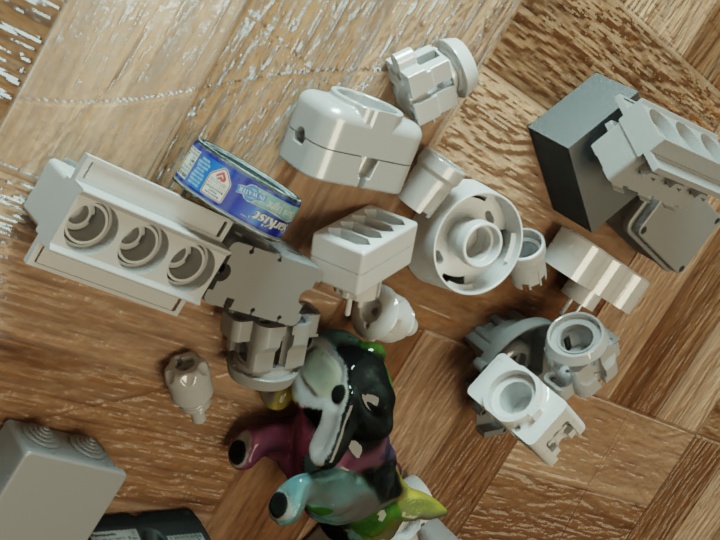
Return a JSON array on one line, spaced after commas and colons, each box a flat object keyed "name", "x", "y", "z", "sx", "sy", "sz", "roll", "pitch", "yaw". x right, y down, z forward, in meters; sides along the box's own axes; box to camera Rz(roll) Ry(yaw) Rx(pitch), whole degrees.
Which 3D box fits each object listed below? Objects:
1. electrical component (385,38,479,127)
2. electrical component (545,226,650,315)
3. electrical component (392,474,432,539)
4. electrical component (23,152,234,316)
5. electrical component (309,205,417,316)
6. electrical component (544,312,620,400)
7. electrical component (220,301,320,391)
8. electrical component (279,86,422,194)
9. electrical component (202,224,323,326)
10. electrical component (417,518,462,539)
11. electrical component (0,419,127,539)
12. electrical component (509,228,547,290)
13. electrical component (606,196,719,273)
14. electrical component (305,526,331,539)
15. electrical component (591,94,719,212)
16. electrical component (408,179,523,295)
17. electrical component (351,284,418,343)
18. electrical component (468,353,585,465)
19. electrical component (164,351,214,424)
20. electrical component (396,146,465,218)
[{"name": "electrical component", "x": 0.056, "y": -0.146, "z": 0.817, "sx": 0.055, "sy": 0.048, "sz": 0.066, "roll": -27, "pitch": 131, "yaw": -12}, {"name": "electrical component", "x": 0.219, "y": 0.015, "z": 1.042, "sx": 0.138, "sy": 0.052, "sz": 0.073, "roll": 26, "pitch": 100, "yaw": -45}, {"name": "electrical component", "x": 0.035, "y": 0.251, "z": 1.048, "sx": 0.077, "sy": 0.044, "sz": 0.079, "roll": -27, "pitch": 117, "yaw": -22}, {"name": "electrical component", "x": -0.156, "y": -0.026, "z": 0.715, "sx": 0.121, "sy": 0.063, "sz": 0.078, "roll": 25, "pitch": 100, "yaw": -44}, {"name": "electrical component", "x": 0.000, "y": 0.000, "z": 0.844, "sx": 0.083, "sy": 0.047, "sz": 0.075, "roll": -31, "pitch": 137, "yaw": -52}, {"name": "electrical component", "x": 0.204, "y": 0.076, "z": 0.996, "sx": 0.078, "sy": 0.058, "sz": 0.057, "roll": -38, "pitch": 137, "yaw": -13}, {"name": "electrical component", "x": -0.073, "y": 0.057, "z": 0.838, "sx": 0.078, "sy": 0.058, "sz": 0.057, "roll": -4, "pitch": 116, "yaw": -36}, {"name": "electrical component", "x": -0.005, "y": -0.097, "z": 0.794, "sx": 0.095, "sy": 0.054, "sz": 0.059, "roll": 6, "pitch": 113, "yaw": -40}, {"name": "electrical component", "x": -0.083, "y": -0.001, "z": 0.792, "sx": 0.089, "sy": 0.056, "sz": 0.050, "roll": 19, "pitch": 104, "yaw": -43}, {"name": "electrical component", "x": 0.075, "y": 0.306, "z": 1.108, "sx": 0.061, "sy": 0.062, "sz": 0.096, "roll": -33, "pitch": 133, "yaw": -17}, {"name": "electrical component", "x": -0.235, "y": 0.162, "z": 0.783, "sx": 0.100, "sy": 0.048, "sz": 0.099, "roll": 26, "pitch": 100, "yaw": -44}, {"name": "electrical component", "x": 0.151, "y": -0.009, "z": 0.983, "sx": 0.040, "sy": 0.040, "sz": 0.046, "roll": -36, "pitch": 139, "yaw": -15}, {"name": "electrical component", "x": 0.293, "y": -0.055, "z": 1.051, "sx": 0.113, "sy": 0.057, "sz": 0.078, "roll": 33, "pitch": 94, "yaw": -45}, {"name": "electrical component", "x": -0.017, "y": 0.295, "z": 1.004, "sx": 0.061, "sy": 0.096, "sz": 0.061, "roll": -44, "pitch": 135, "yaw": -3}, {"name": "electrical component", "x": 0.258, "y": -0.094, "z": 0.914, "sx": 0.121, "sy": 0.078, "sz": 0.063, "roll": 13, "pitch": 138, "yaw": -42}, {"name": "electrical component", "x": 0.089, "y": -0.028, "z": 0.921, "sx": 0.099, "sy": 0.064, "sz": 0.099, "roll": -9, "pitch": 110, "yaw": -26}, {"name": "electrical component", "x": 0.026, "y": 0.041, "z": 0.915, "sx": 0.062, "sy": 0.048, "sz": 0.048, "roll": 25, "pitch": 100, "yaw": -52}, {"name": "electrical component", "x": 0.145, "y": 0.121, "z": 0.955, "sx": 0.050, "sy": 0.089, "sz": 0.055, "roll": -47, "pitch": 135, "yaw": -3}, {"name": "electrical component", "x": -0.130, "y": 0.094, "z": 0.832, "sx": 0.035, "sy": 0.035, "sz": 0.061, "roll": -26, "pitch": 133, "yaw": -23}, {"name": "electrical component", "x": 0.056, "y": -0.070, "z": 0.870, "sx": 0.040, "sy": 0.040, "sz": 0.046, "roll": 25, "pitch": 106, "yaw": -44}]
